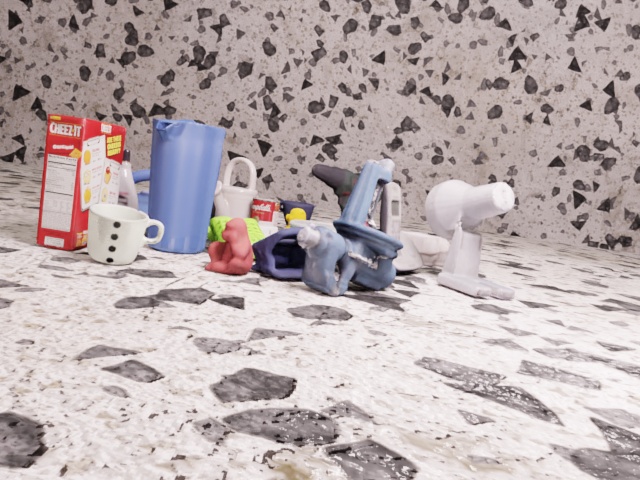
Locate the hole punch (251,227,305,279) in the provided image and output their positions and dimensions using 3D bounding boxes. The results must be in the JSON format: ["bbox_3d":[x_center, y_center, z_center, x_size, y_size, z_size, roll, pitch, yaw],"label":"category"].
[{"bbox_3d":[-0.056,0.017,0.969,0.109,0.091,0.100,3,9,-42],"label":"hole punch"}]

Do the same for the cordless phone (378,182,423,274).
[{"bbox_3d":[0.163,-0.025,1.195,0.093,0.185,0.148,12,8,32],"label":"cordless phone"}]

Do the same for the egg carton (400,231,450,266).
[{"bbox_3d":[0.248,0.020,1.427,0.108,0.069,0.149,2,9,-42],"label":"egg carton"}]

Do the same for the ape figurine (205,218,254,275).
[{"bbox_3d":[-0.140,0.009,0.926,0.076,0.092,0.077,4,8,-32],"label":"ape figurine"}]

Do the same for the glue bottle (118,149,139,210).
[{"bbox_3d":[-0.442,-0.117,1.283,0.078,0.173,0.037,7,7,-14],"label":"glue bottle"}]

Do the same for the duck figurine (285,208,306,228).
[{"bbox_3d":[-0.058,-0.038,1.473,0.078,0.086,0.104,3,8,-37],"label":"duck figurine"}]

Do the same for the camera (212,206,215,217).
[{"bbox_3d":[-0.255,-0.088,1.600,0.143,0.101,0.137,8,6,-5],"label":"camera"}]

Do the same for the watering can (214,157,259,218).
[{"bbox_3d":[-0.209,-0.110,1.433,0.100,0.194,0.173,9,6,8],"label":"watering can"}]

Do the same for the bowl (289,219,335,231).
[{"bbox_3d":[0.011,0.004,1.238,0.167,0.075,0.167,8,6,-1],"label":"bowl"}]

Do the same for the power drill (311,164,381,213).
[{"bbox_3d":[0.066,-0.097,1.609,0.230,0.208,0.075,4,8,-31],"label":"power drill"}]

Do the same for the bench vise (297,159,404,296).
[{"bbox_3d":[0.063,-0.024,0.898,0.121,0.220,0.208,12,7,27],"label":"bench vise"}]

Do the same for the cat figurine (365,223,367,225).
[{"bbox_3d":[0.092,-0.024,1.397,0.067,0.118,0.127,8,6,-6],"label":"cat figurine"}]

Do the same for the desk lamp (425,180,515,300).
[{"bbox_3d":[0.295,-0.011,1.114,0.118,0.213,0.202,5,7,-26],"label":"desk lamp"}]

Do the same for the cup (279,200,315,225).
[{"bbox_3d":[-0.077,-0.063,1.629,0.117,0.095,0.092,12,8,32],"label":"cup"}]

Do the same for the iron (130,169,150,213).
[{"bbox_3d":[-0.429,-0.115,1.429,0.258,0.141,0.118,7,7,-9],"label":"iron"}]
